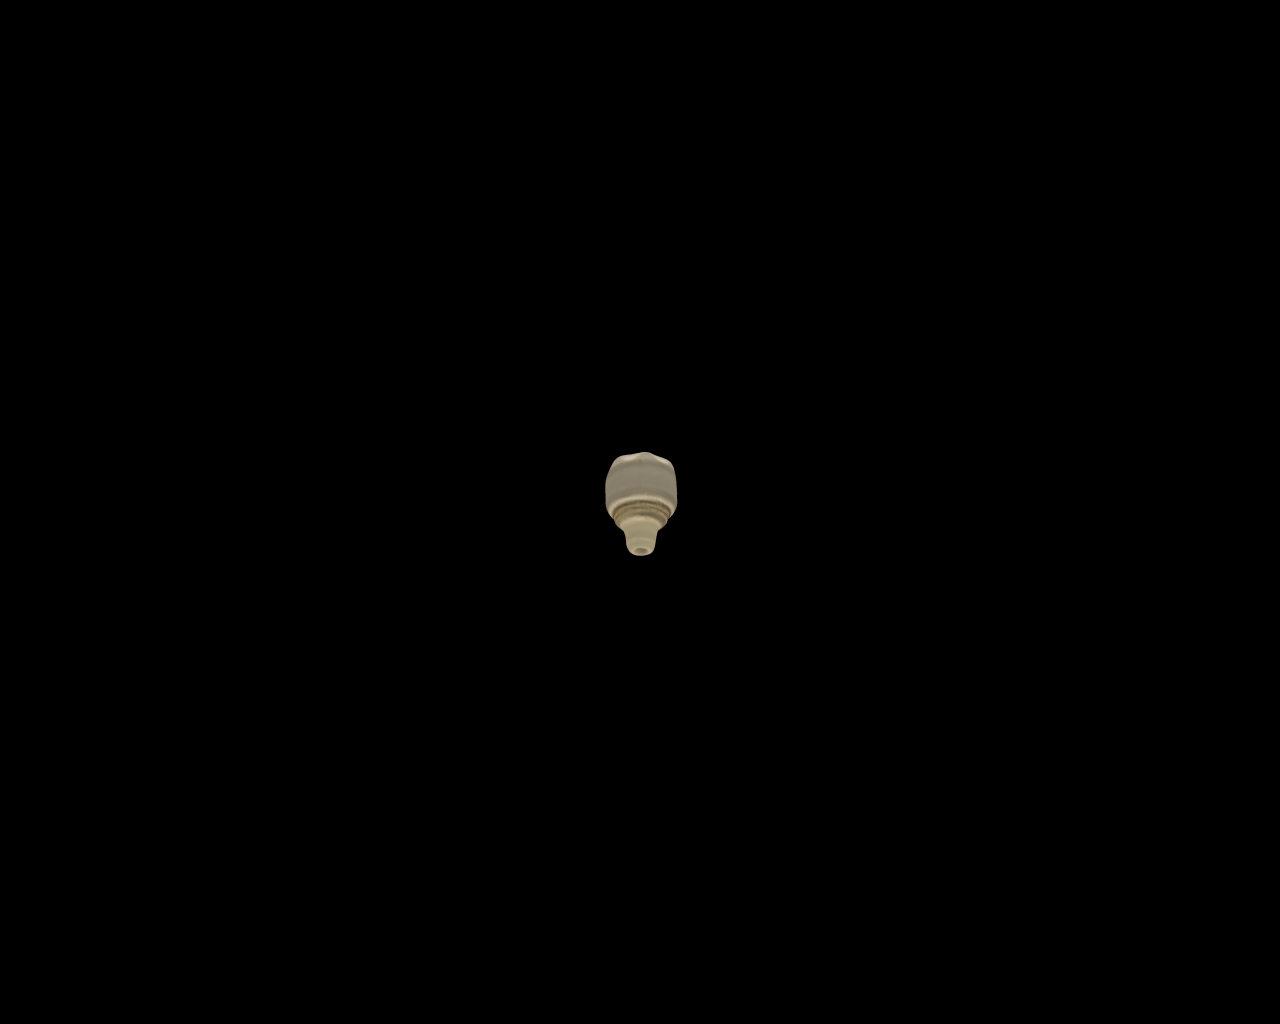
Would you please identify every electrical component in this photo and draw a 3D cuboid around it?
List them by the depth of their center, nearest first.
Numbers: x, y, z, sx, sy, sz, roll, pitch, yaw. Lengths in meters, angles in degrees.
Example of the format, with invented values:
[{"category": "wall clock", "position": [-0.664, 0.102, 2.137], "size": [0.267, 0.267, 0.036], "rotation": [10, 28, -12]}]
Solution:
[{"category": "electrical component", "position": [0.001, -0.003, 0.650], "size": [0.043, 0.062, 0.043], "rotation": [0, -29, 0]}]
